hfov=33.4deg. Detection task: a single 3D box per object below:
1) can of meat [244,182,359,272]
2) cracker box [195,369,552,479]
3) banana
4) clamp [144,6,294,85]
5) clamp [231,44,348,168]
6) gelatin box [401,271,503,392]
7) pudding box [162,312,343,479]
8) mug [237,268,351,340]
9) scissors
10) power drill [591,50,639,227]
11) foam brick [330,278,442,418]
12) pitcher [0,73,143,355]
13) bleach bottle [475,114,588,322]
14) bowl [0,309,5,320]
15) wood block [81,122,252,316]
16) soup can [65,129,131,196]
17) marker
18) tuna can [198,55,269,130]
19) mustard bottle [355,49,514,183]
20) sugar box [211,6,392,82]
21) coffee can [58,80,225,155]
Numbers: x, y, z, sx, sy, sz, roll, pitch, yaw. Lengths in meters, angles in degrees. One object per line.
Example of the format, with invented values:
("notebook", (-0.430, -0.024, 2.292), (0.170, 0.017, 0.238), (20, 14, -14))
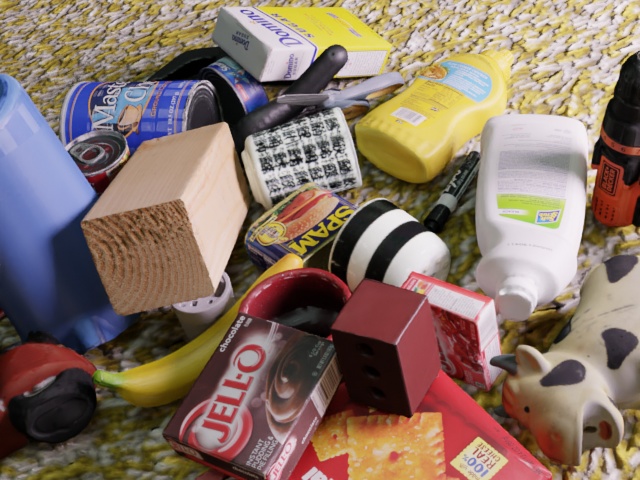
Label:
("can of meat", (-0.006, 0.001, 0.966), (0.102, 0.057, 0.084), (-37, 45, -22))
("cracker box", (0.030, 0.186, 0.747), (0.213, 0.072, 0.164), (-30, 44, -16))
("banana", (-0.091, 0.085, 0.889), (0.197, 0.069, 0.037), (-33, 59, -16))
("clamp", (-0.104, -0.204, 1.225), (0.210, 0.036, 0.164), (-16, 41, -6))
("clamp", (-0.035, -0.131, 1.079), (0.171, 0.120, 0.039), (-37, 70, -18))
("gelatin box", (0.102, 0.072, 0.835), (0.073, 0.089, 0.030), (20, 55, 32))
("pudding box", (-0.044, 0.114, 0.757), (0.090, 0.039, 0.113), (15, 57, 29))
("mug", (-0.002, 0.085, 0.855), (0.117, 0.081, 0.093), (10, 48, 25))
("scissors", (0.026, -0.145, 1.036), (0.096, 0.201, 0.016), (-27, 84, 13))
("power drill", (0.303, -0.046, 0.850), (0.057, 0.184, 0.188), (-35, 56, -21))
("foam brick", (0.047, 0.076, 0.747), (0.053, 0.078, 0.051), (13, 47, 31))
("pitcher", (-0.256, -0.025, 0.925), (0.149, 0.242, 0.144), (5, 48, 29))
("bleach bottle", (0.170, -0.020, 0.900), (0.103, 0.068, 0.250), (2, 35, 17))
("bowl", (-0.356, 0.021, 1.043), (0.162, 0.055, 0.162), (-8, 42, 7))
("wood block", (-0.129, -0.025, 0.949), (0.091, 0.090, 0.206), (-13, 21, 11))
("soup can", (-0.205, -0.047, 1.037), (0.068, 0.102, 0.068), (-8, 43, 7))
("marker", (0.130, -0.049, 1.009), (0.020, 0.020, 0.121), (15, 50, 28))
("tuna can", (-0.090, -0.151, 1.129), (0.033, 0.086, 0.086), (-35, 46, -24))
("mustard bottle", (0.130, -0.137, 1.072), (0.096, 0.058, 0.191), (29, 58, 36))
("sugar box", (-0.017, -0.211, 1.137), (0.175, 0.048, 0.093), (-9, 42, -43))
("coffee can", (-0.182, -0.113, 1.100), (0.140, 0.103, 0.102), (2, 45, 17))
